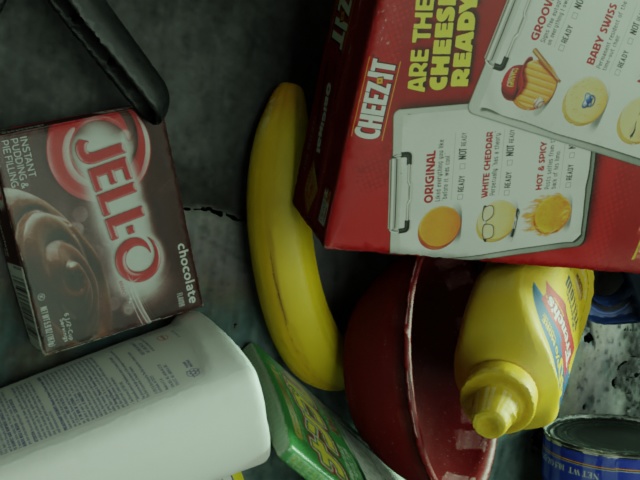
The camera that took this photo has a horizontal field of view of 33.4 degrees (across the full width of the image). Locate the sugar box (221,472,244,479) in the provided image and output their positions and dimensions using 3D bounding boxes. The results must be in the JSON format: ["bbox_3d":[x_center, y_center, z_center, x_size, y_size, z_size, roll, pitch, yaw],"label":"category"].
[{"bbox_3d":[-0.114,0.184,0.568,0.176,0.048,0.093,-27,111,-23],"label":"sugar box"}]

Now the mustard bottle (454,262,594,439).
[{"bbox_3d":[0.119,0.055,0.630,0.191,0.058,0.096,-51,130,-56],"label":"mustard bottle"}]

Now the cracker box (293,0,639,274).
[{"bbox_3d":[0.106,-0.074,0.570,0.213,0.072,0.164,5,110,-21],"label":"cracker box"}]

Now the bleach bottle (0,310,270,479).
[{"bbox_3d":[-0.156,0.108,0.514,0.250,0.103,0.068,-16,111,-22],"label":"bleach bottle"}]

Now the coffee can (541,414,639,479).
[{"bbox_3d":[0.199,0.199,0.723,0.102,0.103,0.140,-2,96,-31],"label":"coffee can"}]

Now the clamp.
[{"bbox_3d":[-0.130,-0.127,0.504,0.120,0.039,0.171,0,91,-34],"label":"clamp"}]

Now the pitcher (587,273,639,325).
[{"bbox_3d":[0.219,-0.064,0.700,0.149,0.145,0.243,-41,111,-34],"label":"pitcher"}]

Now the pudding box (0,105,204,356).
[{"bbox_3d":[-0.116,-0.008,0.548,0.089,0.039,0.113,-16,104,-28],"label":"pudding box"}]

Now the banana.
[{"bbox_3d":[-0.012,0.012,0.618,0.069,0.037,0.198,-40,120,-52],"label":"banana"}]

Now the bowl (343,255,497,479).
[{"bbox_3d":[0.057,0.076,0.628,0.162,0.055,0.162,26,60,-60],"label":"bowl"}]
